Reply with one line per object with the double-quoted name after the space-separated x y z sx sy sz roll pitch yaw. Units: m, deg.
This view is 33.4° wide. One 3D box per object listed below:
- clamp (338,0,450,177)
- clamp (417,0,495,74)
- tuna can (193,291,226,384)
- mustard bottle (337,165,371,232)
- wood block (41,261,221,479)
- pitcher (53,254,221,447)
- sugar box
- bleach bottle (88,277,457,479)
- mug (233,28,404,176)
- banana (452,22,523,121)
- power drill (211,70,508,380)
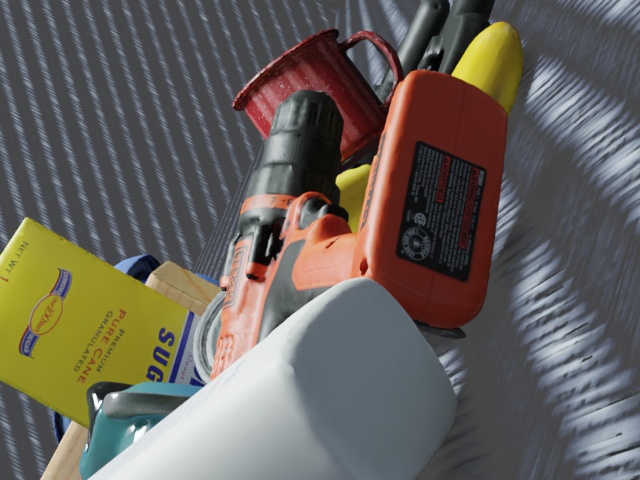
0.059 -0.116 0.861 0.120 0.039 0.171 107 -176 -63 "clamp"
0.089 -0.124 0.699 0.210 0.036 0.165 -77 10 -65 "clamp"
-0.029 0.058 0.606 0.086 0.033 0.086 -16 49 19 "tuna can"
-0.005 0.001 0.752 0.096 0.058 0.192 -50 6 -9 "mustard bottle"
-0.120 0.128 0.736 0.206 0.090 0.091 -62 3 4 "wood block"
-0.130 0.098 0.902 0.149 0.145 0.243 -59 5 13 "pitcher"
-0.124 0.071 0.646 0.093 0.176 0.048 -62 6 -14 "sugar box"
-0.070 0.111 0.413 0.251 0.068 0.102 -36 -2 27 "bleach bottle"
0.008 -0.096 0.749 0.117 0.081 0.093 -37 -3 19 "mug"
0.068 -0.049 0.567 0.197 0.037 0.070 -62 9 -18 "banana"
0.012 -0.012 0.509 0.188 0.057 0.184 -28 48 61 "power drill"
